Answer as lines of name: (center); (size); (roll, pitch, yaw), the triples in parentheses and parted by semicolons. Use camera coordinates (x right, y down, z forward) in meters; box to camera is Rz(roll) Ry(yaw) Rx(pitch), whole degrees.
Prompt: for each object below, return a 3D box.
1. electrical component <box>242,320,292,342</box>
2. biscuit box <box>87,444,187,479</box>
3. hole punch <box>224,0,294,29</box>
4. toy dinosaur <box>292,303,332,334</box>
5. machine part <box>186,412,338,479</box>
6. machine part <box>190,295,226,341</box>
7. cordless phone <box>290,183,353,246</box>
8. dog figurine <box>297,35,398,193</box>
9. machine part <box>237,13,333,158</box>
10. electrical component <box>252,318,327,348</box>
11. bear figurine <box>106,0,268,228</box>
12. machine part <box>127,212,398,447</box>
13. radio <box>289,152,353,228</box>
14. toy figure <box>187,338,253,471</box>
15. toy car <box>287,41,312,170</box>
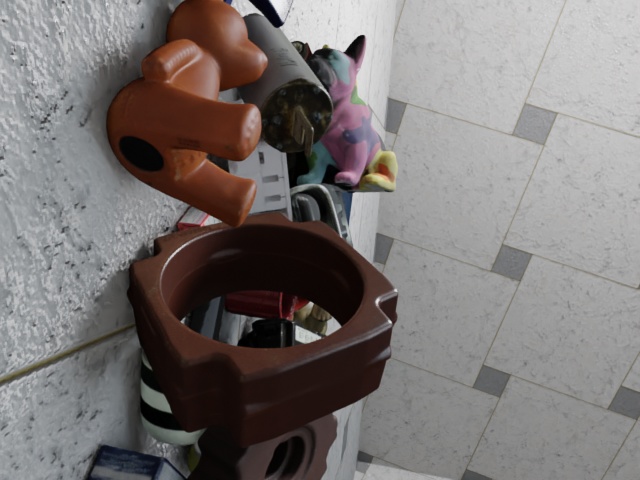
electrical component: (-0.048, 0.159, 0.787); (0.075, 0.119, 0.047); (-48, 158, -13)
biscuit box: (-0.153, 0.256, 0.505); (0.202, 0.063, 0.059); (83, 17, -52)
hole punch: (-0.075, -0.281, 0.530); (0.115, 0.092, 0.142); (66, 36, -62)
toy dinosaur: (-0.032, 0.149, 0.969); (0.198, 0.105, 0.471); (81, 27, -77)
machine part: (-0.049, 0.215, 0.535); (0.179, 0.056, 0.179); (-27, 125, -47)
machine part: (-0.128, 0.102, 0.612); (0.084, 0.039, 0.138); (15, 83, -70)
cordless phone: (-0.002, -0.001, 0.701); (0.184, 0.089, 0.146); (-85, 162, -83)
dog figurine: (0.044, -0.183, 0.801); (0.191, 0.109, 0.219); (1, 93, -46)
machine part: (-0.049, -0.166, 0.555); (0.243, 0.079, 0.079); (-116, -164, -44)
electrical component: (-0.038, 0.173, 0.668); (0.114, 0.058, 0.134); (38, 47, -53)
bear figurine: (-0.088, -0.127, 0.455); (0.120, 0.132, 0.196); (105, 5, -52)
machine part: (-0.051, 0.065, 0.474); (0.201, 0.201, 0.087); (-16, 128, -29)
radio: (-0.005, -0.098, 0.897); (0.131, 0.073, 0.229); (9, 89, -52)
toy figure: (-0.105, 0.216, 0.678); (0.180, 0.082, 0.089); (-75, 164, -47)
toy car: (-0.049, -0.198, 0.789); (0.089, 0.053, 0.202); (51, 50, -61)
